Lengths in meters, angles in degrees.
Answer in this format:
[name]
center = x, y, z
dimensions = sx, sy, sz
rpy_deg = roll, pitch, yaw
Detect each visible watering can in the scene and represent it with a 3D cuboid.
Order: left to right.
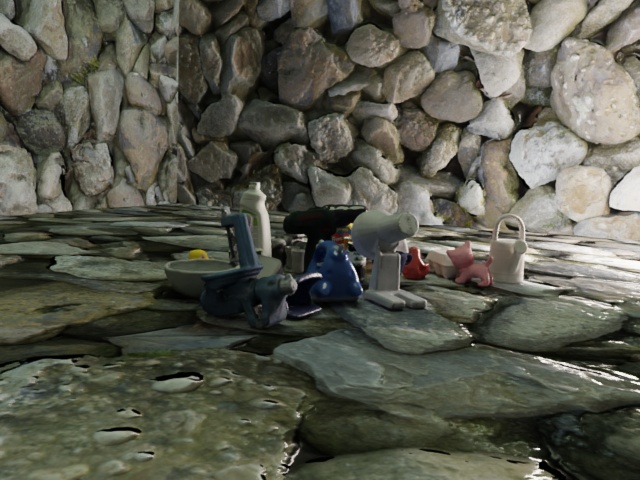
[watering can]
center = 0.540, 0.023, 1.633
dimensions = 0.101, 0.194, 0.172
rpy_deg = -1, 8, -25

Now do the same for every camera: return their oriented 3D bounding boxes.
[camera]
center = -0.078, 0.028, 1.737
dimensions = 0.136, 0.101, 0.144
rpy_deg = 10, 10, 43

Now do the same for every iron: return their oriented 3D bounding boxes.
[iron]
center = 0.015, 0.062, 1.345
dimensions = 0.119, 0.141, 0.257
rpy_deg = 0, 8, -17

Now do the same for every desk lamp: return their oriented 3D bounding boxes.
[desk lamp]
center = 0.162, 0.035, 1.325
dimensions = 0.118, 0.213, 0.202
rpy_deg = -1, 8, -26

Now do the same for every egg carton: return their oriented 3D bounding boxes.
[egg carton]
center = 0.384, 0.070, 1.699
dimensions = 0.107, 0.069, 0.150
rpy_deg = 0, 8, -16

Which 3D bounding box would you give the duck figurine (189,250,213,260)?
[duck figurine]
center = -0.307, 0.066, 1.416
dimensions = 0.104, 0.086, 0.077
rpy_deg = 3, 7, 4

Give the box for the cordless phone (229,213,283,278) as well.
[cordless phone]
center = -0.157, 0.033, 1.342
dimensions = 0.147, 0.185, 0.094
rpy_deg = 7, 9, 32

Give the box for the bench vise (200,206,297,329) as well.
[bench vise]
center = -0.132, 0.048, 1.096
dimensions = 0.207, 0.220, 0.122
rpy_deg = 4, 8, 13

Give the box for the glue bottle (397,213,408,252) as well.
[glue bottle]
center = 0.235, 0.004, 1.751
dimensions = 0.078, 0.173, 0.037
rpy_deg = 0, 8, -22

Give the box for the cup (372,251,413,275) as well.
[cup]
center = 0.186, 0.077, 1.474
dimensions = 0.118, 0.095, 0.091
rpy_deg = -1, 8, -29

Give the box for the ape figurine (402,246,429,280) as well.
[ape figurine]
center = 0.266, 0.064, 1.616
dimensions = 0.077, 0.092, 0.076
rpy_deg = 8, 9, 37

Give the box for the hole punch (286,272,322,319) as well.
[hole punch]
center = -0.059, 0.107, 1.172
dimensions = 0.100, 0.091, 0.109
rpy_deg = 7, 9, 33

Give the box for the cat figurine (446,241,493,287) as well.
[cat figurine]
center = 0.414, 0.062, 1.581
dimensions = 0.127, 0.118, 0.067
rpy_deg = 7, 9, 29

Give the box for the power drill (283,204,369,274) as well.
[power drill]
center = 0.014, 0.005, 1.523
dimensions = 0.229, 0.208, 0.076
rpy_deg = 4, 8, 12

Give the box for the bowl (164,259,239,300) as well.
[bowl]
center = -0.264, 0.091, 1.284
dimensions = 0.167, 0.075, 0.167
rpy_deg = 3, 7, 0
